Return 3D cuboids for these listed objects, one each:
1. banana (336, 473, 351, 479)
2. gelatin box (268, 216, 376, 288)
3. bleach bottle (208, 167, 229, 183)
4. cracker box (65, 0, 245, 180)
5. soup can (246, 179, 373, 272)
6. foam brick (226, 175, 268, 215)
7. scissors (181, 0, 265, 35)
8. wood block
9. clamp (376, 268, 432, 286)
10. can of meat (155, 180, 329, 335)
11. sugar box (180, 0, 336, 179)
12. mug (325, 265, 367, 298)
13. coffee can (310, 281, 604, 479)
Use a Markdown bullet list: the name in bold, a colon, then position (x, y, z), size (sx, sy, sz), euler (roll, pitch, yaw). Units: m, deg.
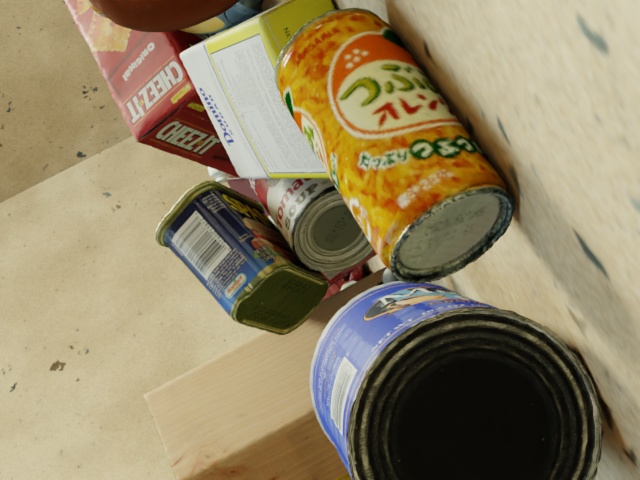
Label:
- **banana**: position (0.039, 0.156, 0.911), size (0.070, 0.197, 0.037), euler (29, 142, 19)
- **gelatin box**: position (-0.005, 0.001, 0.791), size (0.030, 0.089, 0.073), euler (47, -172, -48)
- **bleach bottle**: position (-0.137, -0.180, 1.125), size (0.102, 0.068, 0.251), euler (125, 127, -84)
- **cracker box**: position (-0.113, -0.156, 0.827), size (0.164, 0.072, 0.214), euler (16, -139, -59)
- **soup can**: position (-0.005, -0.032, 0.725), size (0.102, 0.068, 0.068), euler (56, 172, 50)
- **foam brick**: position (-0.034, -0.045, 0.928), size (0.078, 0.052, 0.051), euler (3, 124, 57)
- **scissors**: position (-0.033, -0.140, 0.657), size (0.096, 0.016, 0.202), euler (18, 175, -34)
- **wood block**: position (-0.008, 0.118, 0.777), size (0.091, 0.206, 0.090), euler (58, 174, 43)
- **clamp**: position (0.081, 0.083, 0.640), size (0.171, 0.039, 0.120), euler (55, 178, 16)
- **can of meat**: position (-0.049, 0.015, 0.719), size (0.084, 0.057, 0.102), euler (46, -171, 25)
- **sugar box**: position (-0.024, -0.083, 0.611), size (0.093, 0.048, 0.176), euler (64, 166, -13)
- **mug**: position (0.009, 0.041, 0.974), size (0.081, 0.093, 0.117), euler (54, 136, 31)
- **coffee can**: position (0.053, 0.074, 0.482), size (0.103, 0.102, 0.140), euler (63, 175, -5)
